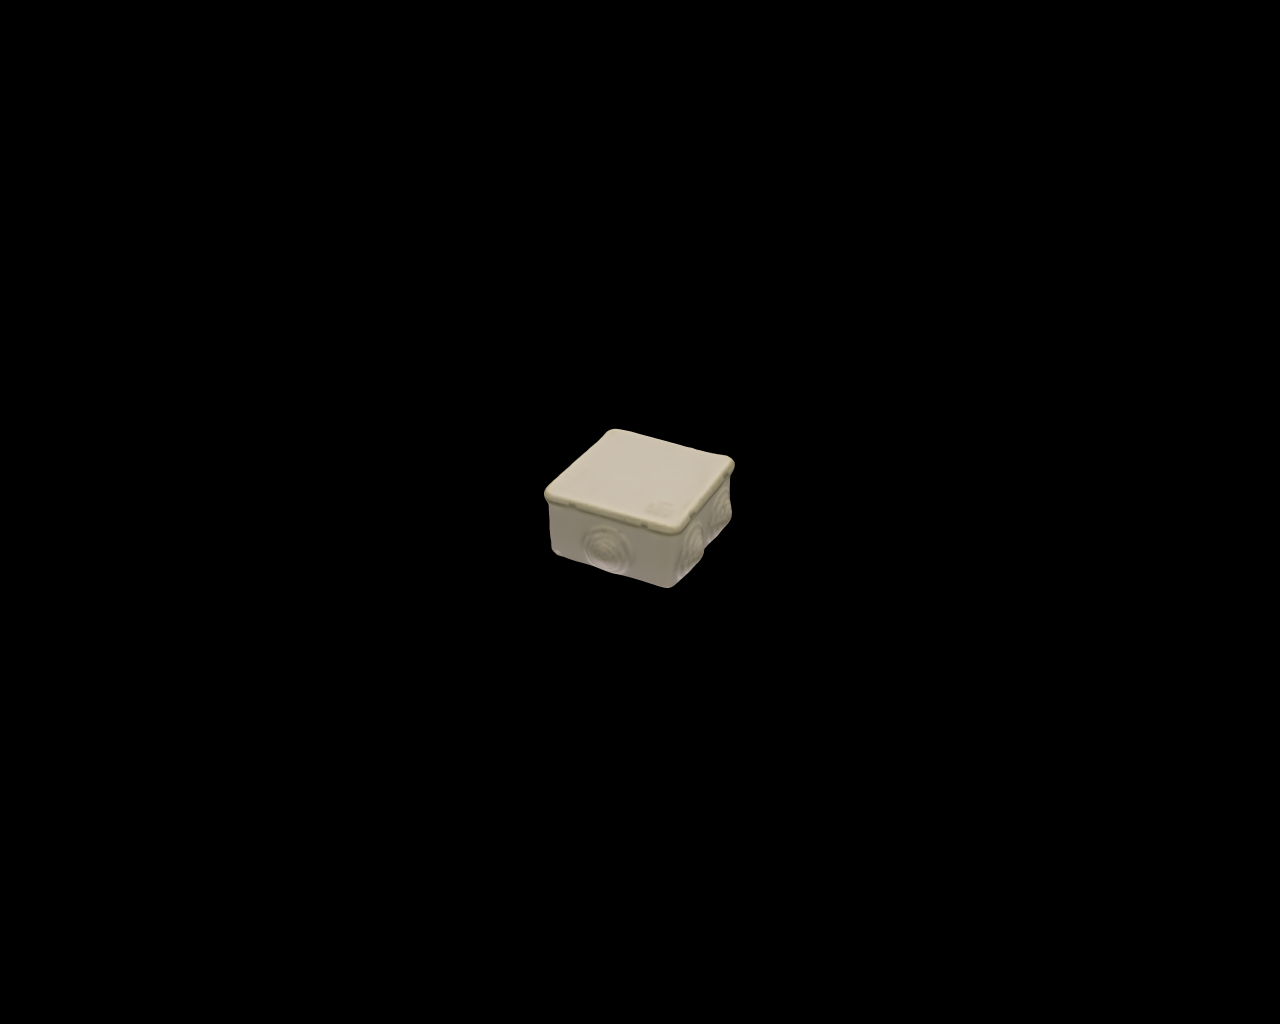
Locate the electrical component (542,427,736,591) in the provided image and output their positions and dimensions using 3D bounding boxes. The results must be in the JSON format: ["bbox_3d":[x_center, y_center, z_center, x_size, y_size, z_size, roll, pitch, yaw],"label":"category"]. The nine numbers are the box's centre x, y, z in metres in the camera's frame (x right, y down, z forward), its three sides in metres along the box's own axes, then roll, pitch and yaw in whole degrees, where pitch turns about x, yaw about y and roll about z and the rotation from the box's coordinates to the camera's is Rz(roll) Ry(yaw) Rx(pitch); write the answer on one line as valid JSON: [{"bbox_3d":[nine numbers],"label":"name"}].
[{"bbox_3d":[0.001,-0.003,0.650,0.100,0.048,0.100,16,37,22],"label":"electrical component"}]
